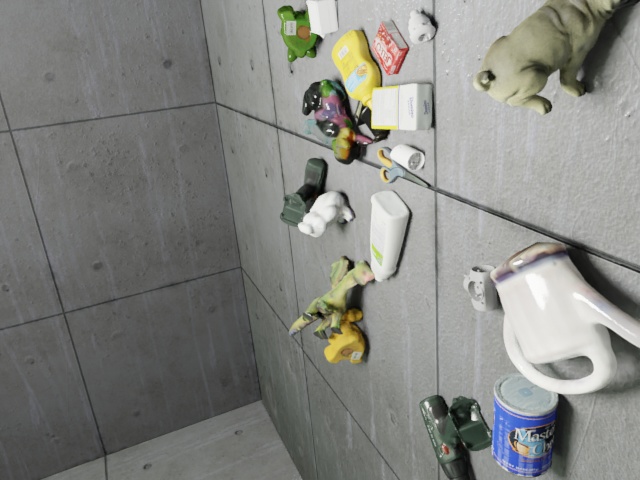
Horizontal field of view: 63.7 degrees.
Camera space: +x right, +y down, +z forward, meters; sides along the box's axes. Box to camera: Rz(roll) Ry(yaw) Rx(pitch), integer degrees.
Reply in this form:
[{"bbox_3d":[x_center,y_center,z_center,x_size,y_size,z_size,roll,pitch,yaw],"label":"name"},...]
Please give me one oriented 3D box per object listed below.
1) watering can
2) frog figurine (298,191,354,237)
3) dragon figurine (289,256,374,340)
[{"bbox_3d":[0.362,0.104,0.743,0.342,0.104,0.227,123,131,-65],"label":"watering can"},{"bbox_3d":[0.005,-0.075,1.497,0.138,0.160,0.121,-156,56,-65],"label":"frog figurine"},{"bbox_3d":[0.033,0.162,1.566,0.121,0.248,0.405,36,149,-17],"label":"dragon figurine"}]
